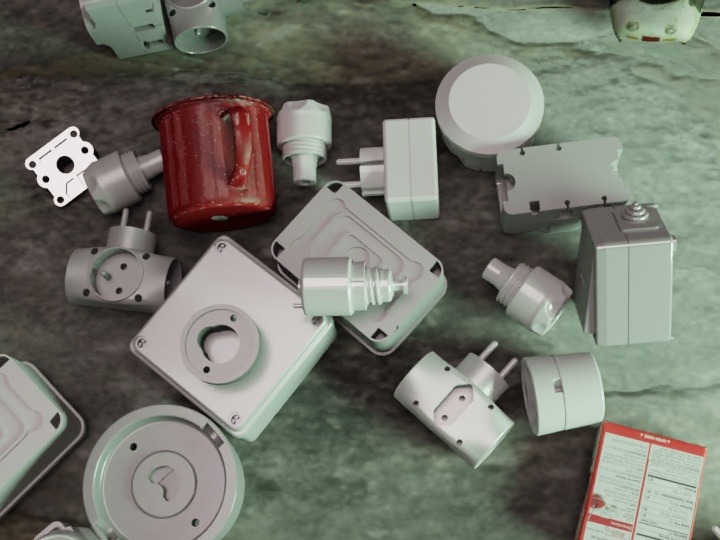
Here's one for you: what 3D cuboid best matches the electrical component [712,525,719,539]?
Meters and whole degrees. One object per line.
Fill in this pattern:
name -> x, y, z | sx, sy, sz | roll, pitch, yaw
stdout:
electrical component -> 0.254, 0.206, 0.713 | 0.083, 0.047, 0.075 | -39, 72, -6

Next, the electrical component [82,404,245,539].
electrical component -> -0.133, 0.152, 0.758 | 0.108, 0.060, 0.108 | -2, 74, 6

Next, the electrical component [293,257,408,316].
electrical component -> -0.007, 0.011, 0.734 | 0.078, 0.040, 0.040 | -1, 74, 5

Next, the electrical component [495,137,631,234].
electrical component -> 0.147, -0.060, 0.792 | 0.089, 0.055, 0.050 | -7, 74, 4

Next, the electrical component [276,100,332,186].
electrical component -> -0.043, -0.096, 0.827 | 0.043, 0.043, 0.062 | -2, 75, 5

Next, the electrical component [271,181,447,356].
electrical component -> 0.000, 0.000, 0.789 | 0.113, 0.057, 0.078 | 40, 82, 14

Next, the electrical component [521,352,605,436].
electrical component -> 0.142, 0.085, 0.754 | 0.047, 0.055, 0.055 | -8, 74, -1

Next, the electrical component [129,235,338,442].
electrical component -> -0.090, 0.050, 0.784 | 0.109, 0.056, 0.108 | 37, 81, 14

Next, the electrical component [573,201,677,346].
electrical component -> 0.181, -0.003, 0.747 | 0.061, 0.061, 0.096 | -5, 118, 4

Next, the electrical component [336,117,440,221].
electrical component -> 0.020, -0.075, 0.813 | 0.077, 0.047, 0.065 | -3, 74, 5

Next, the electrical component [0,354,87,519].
electrical component -> -0.266, 0.126, 0.780 | 0.078, 0.057, 0.113 | 43, 83, 15

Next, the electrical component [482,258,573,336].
electrical component -> 0.119, 0.015, 0.781 | 0.062, 0.043, 0.043 | 35, 81, 15

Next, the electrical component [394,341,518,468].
electrical component -> 0.078, 0.086, 0.765 | 0.077, 0.043, 0.079 | 41, 81, 14

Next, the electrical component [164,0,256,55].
electrical component -> -0.116, -0.222, 0.869 | 0.079, 0.044, 0.077 | -11, 74, 2

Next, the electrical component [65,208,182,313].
electrical component -> -0.175, -0.009, 0.815 | 0.077, 0.044, 0.079 | 6, 75, 7

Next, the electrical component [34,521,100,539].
electrical component -> -0.203, 0.211, 0.750 | 0.058, 0.057, 0.078 | -40, 75, -6

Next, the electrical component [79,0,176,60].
electrical component -> -0.186, -0.210, 0.849 | 0.056, 0.089, 0.050 | -11, 74, 3

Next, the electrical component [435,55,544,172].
electrical component -> 0.098, -0.117, 0.815 | 0.080, 0.051, 0.080 | -1, 74, 5

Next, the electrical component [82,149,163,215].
electrical component -> -0.180, -0.073, 0.834 | 0.062, 0.043, 0.043 | -26, 74, -3
